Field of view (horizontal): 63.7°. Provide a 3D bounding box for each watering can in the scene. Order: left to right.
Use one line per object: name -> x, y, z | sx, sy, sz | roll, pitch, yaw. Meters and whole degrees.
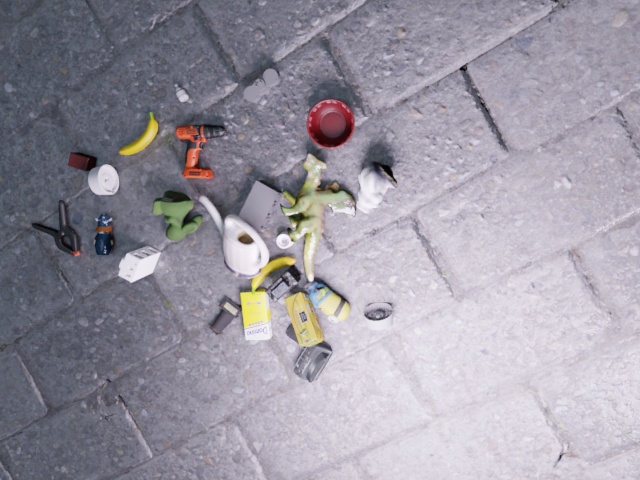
watering can -> -0.296, -0.003, 1.763 | 0.351, 0.105, 0.219 | 35, 137, 29

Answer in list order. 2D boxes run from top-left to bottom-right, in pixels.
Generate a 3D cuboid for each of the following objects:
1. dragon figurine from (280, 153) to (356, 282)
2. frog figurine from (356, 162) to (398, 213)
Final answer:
dragon figurine -> 0.005, -0.087, 1.727 | 0.242, 0.123, 0.409 | -18, 94, 4
frog figurine -> 0.164, -0.172, 1.679 | 0.157, 0.122, 0.140 | -42, 56, 22
